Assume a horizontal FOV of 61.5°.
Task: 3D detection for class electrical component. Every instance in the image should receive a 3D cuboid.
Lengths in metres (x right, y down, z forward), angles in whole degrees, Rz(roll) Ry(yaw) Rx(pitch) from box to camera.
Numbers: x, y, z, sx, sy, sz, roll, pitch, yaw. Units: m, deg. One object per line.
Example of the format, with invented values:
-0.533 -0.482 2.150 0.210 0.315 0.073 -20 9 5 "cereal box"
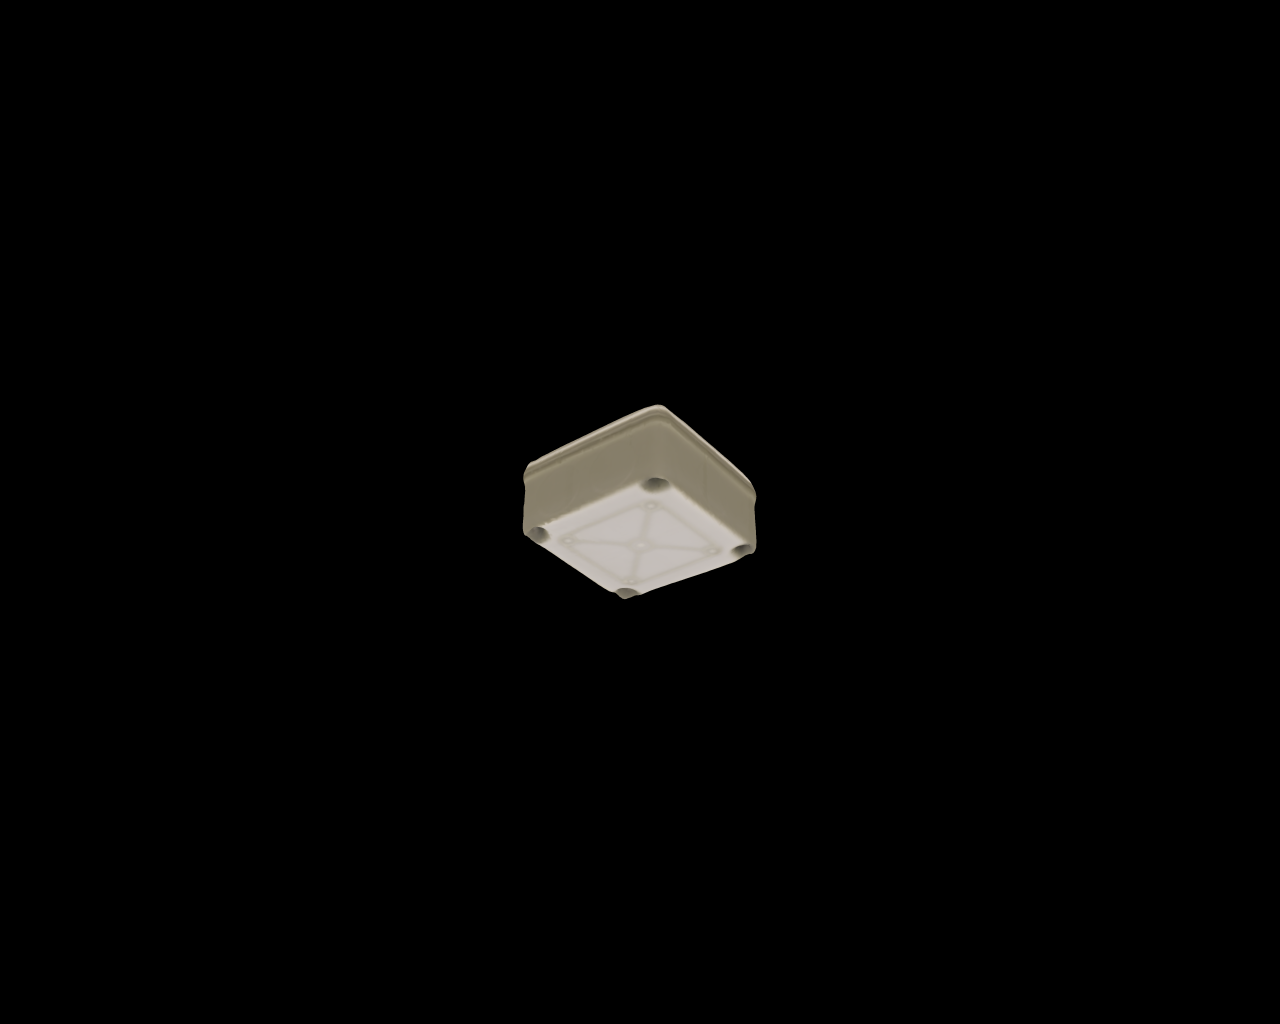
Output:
0.001 -0.003 0.650 0.108 0.056 0.108 -22 -39 30 "electrical component"
